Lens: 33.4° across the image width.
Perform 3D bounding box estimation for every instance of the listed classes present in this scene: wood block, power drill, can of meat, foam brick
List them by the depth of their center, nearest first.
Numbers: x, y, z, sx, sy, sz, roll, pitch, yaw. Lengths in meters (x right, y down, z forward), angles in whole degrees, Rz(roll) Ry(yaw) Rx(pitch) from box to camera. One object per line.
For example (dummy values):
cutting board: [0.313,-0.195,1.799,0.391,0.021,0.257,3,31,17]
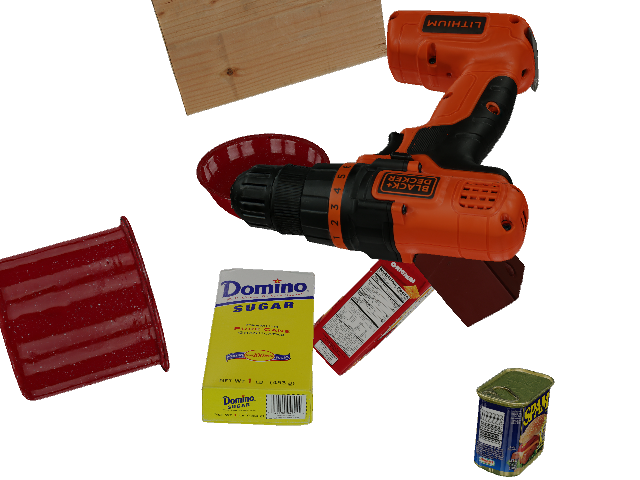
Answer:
power drill: [0.053,-0.068,0.676,0.185,0.187,0.057,8,-37,20]
foam brick: [0.117,0.018,0.846,0.051,0.078,0.053,-33,15,30]
wood block: [-0.049,-0.208,1.038,0.206,0.090,0.091,-17,-43,-5]
can of meat: [0.203,0.191,1.126,0.058,0.084,0.101,12,16,31]

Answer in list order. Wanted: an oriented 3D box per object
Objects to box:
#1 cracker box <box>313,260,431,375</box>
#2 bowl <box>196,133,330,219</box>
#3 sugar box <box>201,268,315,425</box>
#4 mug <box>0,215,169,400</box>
cracker box: [0.095,0.047,1.270,0.214,0.072,0.163,-49,-9,33]
bowl: [-0.068,-0.068,1.298,0.162,0.055,0.162,-2,34,1]
sugar box: [-0.052,0.090,0.951,0.093,0.048,0.176,2,35,-2]
mug: [-0.140,0.042,0.616,0.081,0.093,0.117,-16,1,-14]
